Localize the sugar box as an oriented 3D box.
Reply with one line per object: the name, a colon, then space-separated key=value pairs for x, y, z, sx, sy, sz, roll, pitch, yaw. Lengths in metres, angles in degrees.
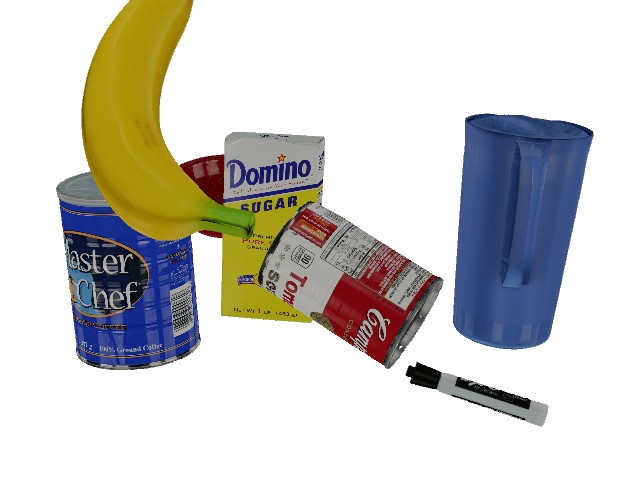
sugar box: x=-0.046 y=-0.013 z=1.024 sx=0.093 sy=0.176 sz=0.048 roll=3 pitch=15 yaw=8

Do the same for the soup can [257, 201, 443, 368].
soup can: x=0.019 y=0.027 z=0.693 sx=0.102 sy=0.068 sz=0.068 roll=32 pitch=7 yaw=12

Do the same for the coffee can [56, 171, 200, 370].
coffee can: x=-0.152 y=0.020 z=0.859 sx=0.103 sy=0.140 sz=0.103 roll=-2 pitch=17 yaw=1

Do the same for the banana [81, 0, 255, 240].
banana: x=-0.083 y=-0.065 z=0.525 sx=0.069 sy=0.198 sz=0.037 roll=-6 pitch=-40 yaw=-14

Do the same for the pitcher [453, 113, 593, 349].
pitcher: x=0.207 y=-0.009 z=1.139 sx=0.148 sy=0.243 sz=0.145 roll=-9 pitch=21 yaw=-38

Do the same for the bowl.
bowl: x=-0.117 y=-0.049 z=1.326 sx=0.162 sy=0.055 sz=0.162 roll=0 pitch=30 yaw=0

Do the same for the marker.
marker: x=0.131 y=0.129 z=0.898 sx=0.121 sy=0.020 sz=0.020 roll=18 pitch=2 yaw=6
